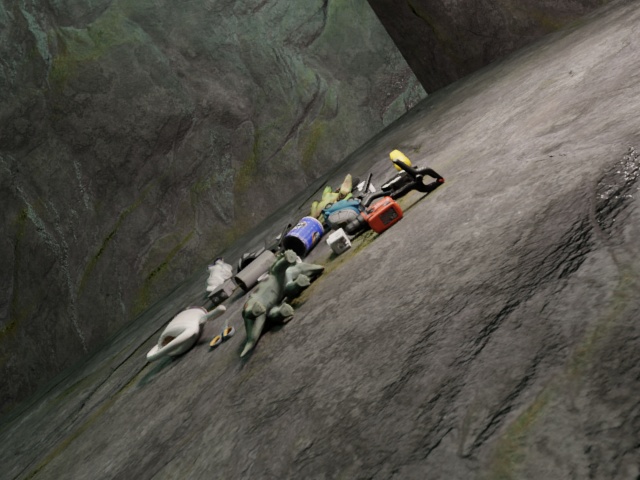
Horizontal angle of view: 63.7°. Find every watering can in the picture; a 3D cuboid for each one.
[{"bbox_3d":[-0.432,0.292,1.736,0.346,0.103,0.227,-34,10,10],"label":"watering can"}]

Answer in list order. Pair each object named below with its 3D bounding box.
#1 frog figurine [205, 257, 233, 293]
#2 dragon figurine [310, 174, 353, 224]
[{"bbox_3d":[-0.470,0.182,2.403,0.137,0.120,0.163,-25,48,13],"label":"frog figurine"},{"bbox_3d":[0.006,-0.103,2.053,0.405,0.122,0.246,-50,2,21],"label":"dragon figurine"}]
